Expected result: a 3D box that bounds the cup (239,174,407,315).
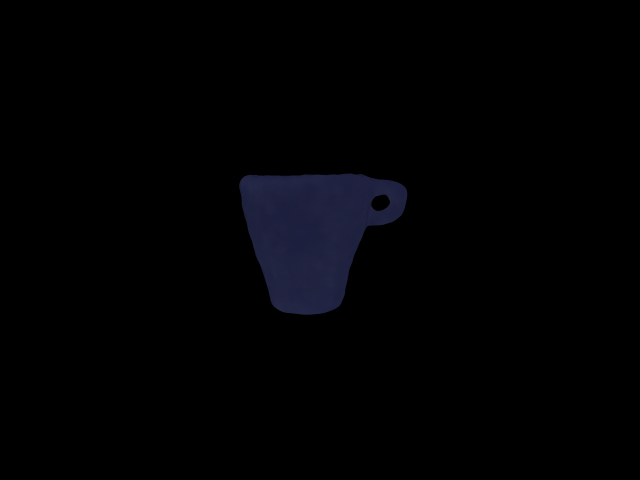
[{"bbox_3d":[0.004,0.001,0.400,0.118,0.095,0.091,-2,7,-13],"label":"cup"}]
